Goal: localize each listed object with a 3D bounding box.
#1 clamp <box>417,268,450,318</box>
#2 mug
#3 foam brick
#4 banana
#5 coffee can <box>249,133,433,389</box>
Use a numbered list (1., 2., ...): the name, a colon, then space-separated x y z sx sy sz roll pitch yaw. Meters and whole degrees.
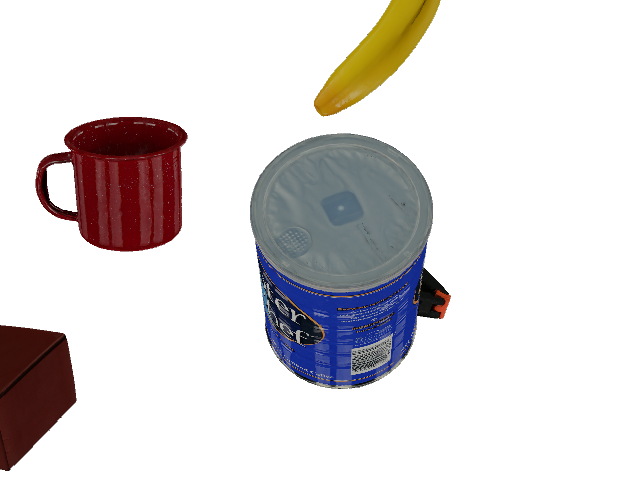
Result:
1. clamp: 0.046 0.036 1.226 0.210 0.036 0.164 30 37 22
2. mug: -0.161 -0.042 0.829 0.117 0.081 0.093 -4 26 -12
3. foam brick: -0.197 0.096 0.666 0.053 0.051 0.078 7 29 21
4. banana: 0.057 -0.173 0.860 0.070 0.197 0.037 -13 -50 42
5. coffee can: 0.013 0.017 0.653 0.103 0.103 0.140 0 -31 1
